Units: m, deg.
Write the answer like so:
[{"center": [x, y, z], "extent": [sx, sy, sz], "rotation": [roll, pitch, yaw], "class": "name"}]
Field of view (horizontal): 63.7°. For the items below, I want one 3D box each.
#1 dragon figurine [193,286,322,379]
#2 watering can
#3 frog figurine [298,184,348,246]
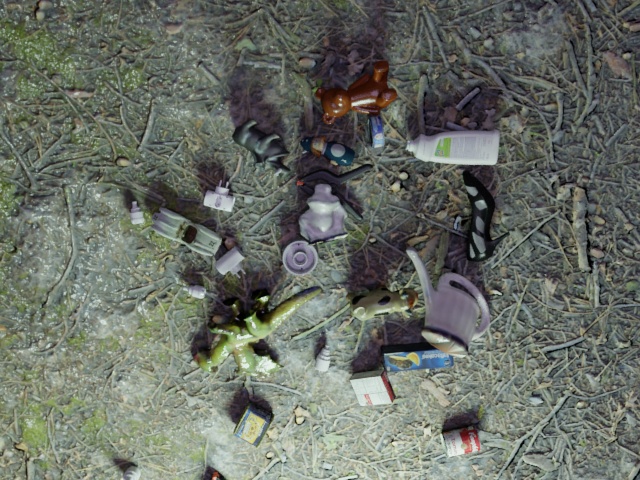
[{"center": [-0.171, 0.279, 1.462], "extent": [0.410, 0.124, 0.239], "rotation": [-13, 113, 1], "class": "dragon figurine"}, {"center": [0.339, 0.183, 1.425], "extent": [0.345, 0.103, 0.228], "rotation": [33, 64, -20], "class": "watering can"}, {"center": [0.004, -0.072, 1.421], "extent": [0.137, 0.122, 0.160], "rotation": [-14, 85, 15], "class": "frog figurine"}]
